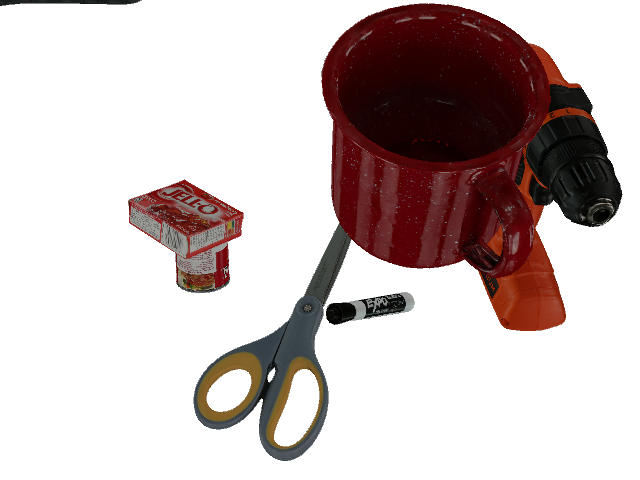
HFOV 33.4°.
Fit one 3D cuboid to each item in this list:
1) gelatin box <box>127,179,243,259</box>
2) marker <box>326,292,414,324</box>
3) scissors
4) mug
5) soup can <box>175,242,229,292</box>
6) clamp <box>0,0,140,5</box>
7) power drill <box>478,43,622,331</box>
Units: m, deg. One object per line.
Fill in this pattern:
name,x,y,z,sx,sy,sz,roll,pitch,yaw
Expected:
gelatin box,-0.131,-0.023,1.035,0.089,0.030,0.073,30,37,33
marker,0.045,0.061,0.958,0.020,0.020,0.120,0,3,37
scissors,-0.028,0.054,0.715,0.096,0.201,0.016,-1,-39,9
mug,0.052,-0.033,0.459,0.093,0.117,0.081,-27,-30,-18
soup can,-0.148,0.005,1.325,0.068,0.102,0.068,0,25,0
clamp,-0.188,-0.151,0.595,0.171,0.039,0.120,-8,24,-17
power drill,0.161,-0.024,0.777,0.057,0.188,0.184,-3,41,-6
